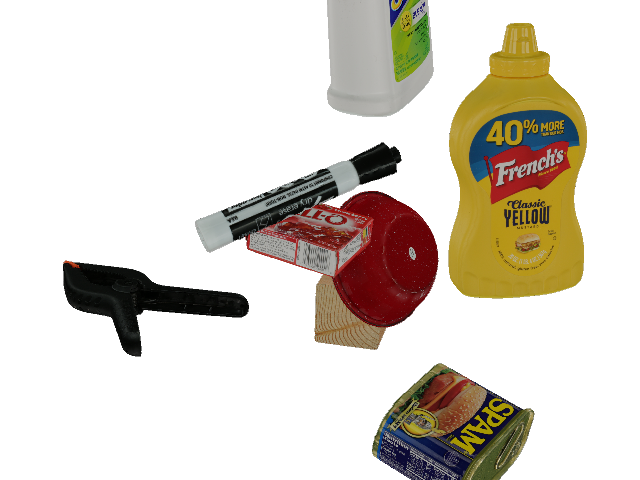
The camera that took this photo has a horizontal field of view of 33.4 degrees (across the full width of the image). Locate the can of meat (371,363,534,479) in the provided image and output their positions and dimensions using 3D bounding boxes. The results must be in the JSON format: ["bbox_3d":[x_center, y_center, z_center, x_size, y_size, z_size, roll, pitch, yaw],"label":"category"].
[{"bbox_3d":[0.101,0.149,0.819,0.084,0.057,0.101,28,40,27],"label":"can of meat"}]

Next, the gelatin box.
[{"bbox_3d":[-0.010,-0.007,0.927,0.089,0.030,0.073,18,30,22],"label":"gelatin box"}]

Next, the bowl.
[{"bbox_3d":[0.085,0.018,1.230,0.161,0.162,0.055,0,-8,-42],"label":"bowl"}]

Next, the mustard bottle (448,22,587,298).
[{"bbox_3d":[0.140,-0.057,0.757,0.096,0.192,0.058,-4,19,-5],"label":"mustard bottle"}]

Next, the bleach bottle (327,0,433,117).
[{"bbox_3d":[0.039,-0.229,0.819,0.068,0.251,0.102,13,38,28],"label":"bleach bottle"}]

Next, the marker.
[{"bbox_3d":[-0.010,-0.025,0.589,0.121,0.020,0.020,-24,5,-11],"label":"marker"}]

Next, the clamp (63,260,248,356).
[{"bbox_3d":[-0.203,0.064,1.109,0.210,0.036,0.164,15,20,28],"label":"clamp"}]

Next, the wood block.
[{"bbox_3d":[0.060,0.068,1.521,0.091,0.090,0.206,6,21,11],"label":"wood block"}]
